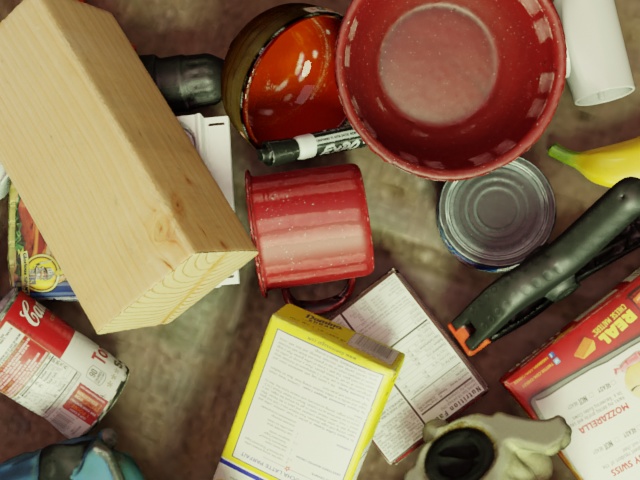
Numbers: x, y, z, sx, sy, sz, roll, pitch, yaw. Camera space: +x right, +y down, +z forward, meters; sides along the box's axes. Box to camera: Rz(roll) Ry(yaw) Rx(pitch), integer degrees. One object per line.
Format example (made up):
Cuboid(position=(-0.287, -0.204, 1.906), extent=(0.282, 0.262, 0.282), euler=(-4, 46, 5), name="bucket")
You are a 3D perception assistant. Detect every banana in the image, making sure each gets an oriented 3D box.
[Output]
Cuboid(position=(0.266, -0.090, 0.765), extent=(0.198, 0.037, 0.069), euler=(-30, 83, 2), name="banana")

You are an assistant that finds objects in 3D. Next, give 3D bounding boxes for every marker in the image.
Cuboid(position=(0.009, -0.071, 0.768), extent=(0.120, 0.020, 0.020), euler=(-14, 81, -29), name="marker")

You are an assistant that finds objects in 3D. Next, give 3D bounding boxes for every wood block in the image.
Cuboid(position=(-0.142, -0.052, 0.708), extent=(0.091, 0.090, 0.206), euler=(-37, 76, 19), name="wood block")

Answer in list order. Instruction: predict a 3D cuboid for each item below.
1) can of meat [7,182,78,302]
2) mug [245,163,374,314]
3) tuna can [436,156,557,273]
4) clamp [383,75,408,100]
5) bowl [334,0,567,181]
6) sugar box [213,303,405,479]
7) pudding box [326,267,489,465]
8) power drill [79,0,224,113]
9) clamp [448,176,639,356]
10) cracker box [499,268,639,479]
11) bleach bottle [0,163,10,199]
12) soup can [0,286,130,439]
Cuboid(position=(-0.182, -0.003, 0.794), extent=(0.084, 0.057, 0.102), euler=(-2, 83, 8), name="can of meat")
Cuboid(position=(-0.005, 0.001, 0.765), extent=(0.081, 0.093, 0.117), euler=(-8, 113, 0), name="mug")
Cuboid(position=(0.127, -0.020, 0.773), extent=(0.086, 0.033, 0.086), euler=(-1, 83, 6), name="tuna can")
Cuboid(position=(0.106, -0.197, 0.794), extent=(0.210, 0.036, 0.164), euler=(-14, 91, 1), name="clamp")
Cuboid(position=(0.088, -0.124, 0.754), extent=(0.162, 0.055, 0.162), euler=(0, 97, -4), name="bowl")
Cuboid(position=(-0.015, 0.143, 0.740), extent=(0.093, 0.048, 0.176), euler=(24, 107, 11), name="sugar box")
Cuboid(position=(0.053, 0.090, 0.767), extent=(0.090, 0.039, 0.113), euler=(-37, 83, 2), name="pudding box")
Cuboid(position=(-0.164, -0.177, 0.811), extent=(0.184, 0.057, 0.187), euler=(-8, 82, 4), name="power drill")
Cuboid(position=(0.169, 0.020, 0.744), extent=(0.172, 0.120, 0.039), euler=(-39, 63, 22), name="clamp")
Cuboid(position=(0.252, 0.130, 0.725), extent=(0.164, 0.072, 0.214), euler=(-39, 82, 2), name="cracker box")
Cuboid(position=(-0.342, -0.104, 0.811), extent=(0.251, 0.102, 0.068), euler=(31, 79, 1), name="bleach bottle")
Cuboid(position=(-0.196, 0.090, 0.762), extent=(0.102, 0.068, 0.068), euler=(39, 88, -15), name="soup can")
